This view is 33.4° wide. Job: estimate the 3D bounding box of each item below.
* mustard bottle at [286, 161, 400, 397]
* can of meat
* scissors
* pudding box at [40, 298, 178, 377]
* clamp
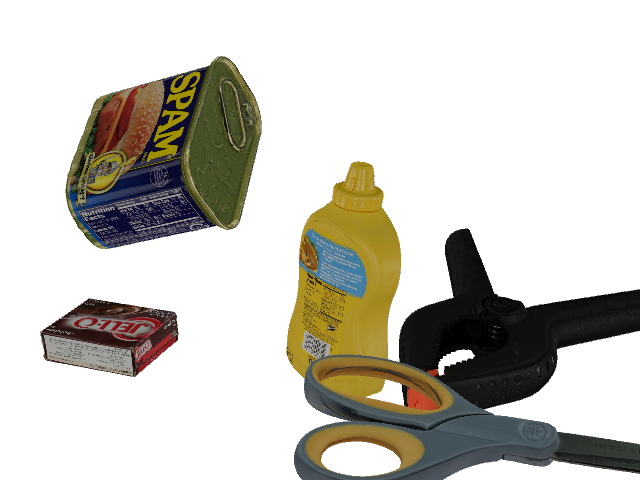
[{"bbox_3d":[0.022,0.028,0.883,0.058,0.192,0.096,-12,28,-39],"label":"mustard bottle"},{"bbox_3d":[-0.088,-0.048,0.599,0.084,0.102,0.057,-11,-44,23],"label":"can of meat"},{"bbox_3d":[0.077,0.094,0.450,0.202,0.016,0.096,16,34,23],"label":"scissors"},{"bbox_3d":[-0.218,0.100,1.110,0.114,0.039,0.089,5,21,22],"label":"pudding box"},{"bbox_3d":[0.105,0.050,0.666,0.165,0.036,0.209,21,32,37],"label":"clamp"}]
